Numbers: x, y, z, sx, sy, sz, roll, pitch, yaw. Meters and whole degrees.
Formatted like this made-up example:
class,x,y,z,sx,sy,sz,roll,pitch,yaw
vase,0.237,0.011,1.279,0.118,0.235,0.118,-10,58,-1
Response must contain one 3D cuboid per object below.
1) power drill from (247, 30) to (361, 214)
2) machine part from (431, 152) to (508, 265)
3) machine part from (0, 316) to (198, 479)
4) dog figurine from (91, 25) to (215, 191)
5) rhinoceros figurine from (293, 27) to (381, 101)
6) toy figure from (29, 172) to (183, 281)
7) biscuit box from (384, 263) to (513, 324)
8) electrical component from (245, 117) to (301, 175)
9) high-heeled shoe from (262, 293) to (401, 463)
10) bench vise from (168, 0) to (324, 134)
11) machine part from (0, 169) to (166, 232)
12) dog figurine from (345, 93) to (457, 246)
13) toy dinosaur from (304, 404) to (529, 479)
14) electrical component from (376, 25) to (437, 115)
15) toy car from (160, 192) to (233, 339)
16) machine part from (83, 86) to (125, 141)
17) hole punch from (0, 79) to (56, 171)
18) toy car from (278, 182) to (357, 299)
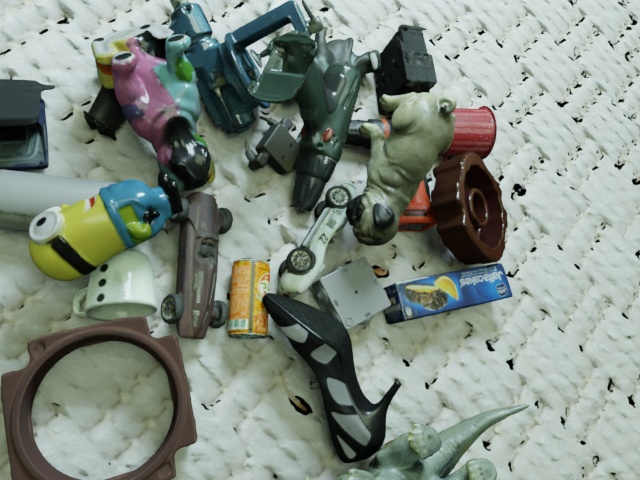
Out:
class,x,y,z,sx,sy,sz,roll,pitch,yaw
power drill,-0.016,-0.172,0.763,0.086,0.207,0.232,15,77,32
machine part,0.241,-0.048,0.863,0.179,0.056,0.179,19,64,-44
machine part,-0.257,0.201,0.641,0.201,0.087,0.201,-10,78,-20
dog figurine,-0.218,-0.167,0.741,0.108,0.218,0.192,-28,40,-24
rhinoceros figurine,0.014,-0.284,0.886,0.190,0.073,0.112,-23,81,-23
toy figure,-0.252,-0.017,0.639,0.180,0.082,0.089,-23,96,-17
biscuit box,0.199,0.083,0.842,0.203,0.063,0.059,-9,78,-20
electrical component,-0.070,-0.147,0.835,0.078,0.045,0.102,40,65,-35
high-heeled shoe,-0.005,0.190,0.735,0.249,0.086,0.145,37,105,5
bench vise,-0.115,-0.286,0.793,0.241,0.129,0.223,-24,89,13
machine part,-0.325,-0.044,0.697,0.243,0.079,0.079,5,72,-16
dog figurine,0.117,-0.094,0.744,0.121,0.172,0.190,18,60,-14
toy dinosaur,0.080,0.316,0.673,0.405,0.192,0.131,-12,70,-27
electrical component,0.141,-0.271,0.903,0.058,0.115,0.134,-1,73,-17
toy car,-0.162,0.031,0.726,0.089,0.053,0.202,21,62,-48
machine part,-0.296,-0.214,0.782,0.084,0.039,0.139,23,66,-20
hole punch,-0.419,-0.151,0.704,0.142,0.092,0.116,-8,47,-18
toy car,-0.002,-0.002,0.794,0.056,0.073,0.202,33,67,-3
